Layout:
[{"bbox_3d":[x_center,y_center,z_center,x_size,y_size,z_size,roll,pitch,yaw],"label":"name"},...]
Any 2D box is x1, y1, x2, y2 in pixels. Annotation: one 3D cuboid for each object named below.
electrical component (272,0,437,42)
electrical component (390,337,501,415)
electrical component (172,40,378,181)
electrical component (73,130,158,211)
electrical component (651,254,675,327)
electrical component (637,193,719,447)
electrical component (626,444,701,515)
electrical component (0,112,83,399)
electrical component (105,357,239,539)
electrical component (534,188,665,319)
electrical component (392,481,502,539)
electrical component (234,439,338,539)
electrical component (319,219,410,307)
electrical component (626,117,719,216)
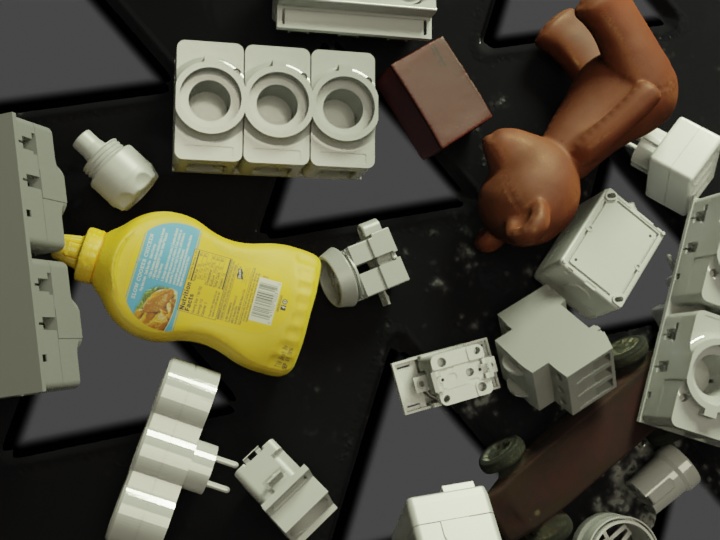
[{"bbox_3d":[-0.007,-0.219,0.846,0.121,0.063,0.078,2,83,-12],"label":"electrical component"},{"bbox_3d":[0.070,0.081,0.827,0.081,0.064,0.042,-15,86,-13],"label":"electrical component"},{"bbox_3d":[-0.066,-0.120,0.822,0.150,0.062,0.089,2,83,-12],"label":"electrical component"},{"bbox_3d":[-0.185,-0.077,0.800,0.062,0.043,0.043,43,77,-3],"label":"electrical component"},{"bbox_3d":[0.277,0.018,0.888,0.066,0.047,0.076,-23,89,-14],"label":"electrical component"},{"bbox_3d":[0.297,0.043,0.832,0.105,0.060,0.186,18,81,-11],"label":"electrical component"},{"bbox_3d":[0.244,0.169,0.867,0.046,0.040,0.040,-38,92,-8],"label":"electrical component"},{"bbox_3d":[-0.261,-0.003,0.745,0.105,0.060,0.186,-9,85,14],"label":"electrical component"},{"bbox_3d":[-0.126,0.140,0.782,0.074,0.052,0.138,20,79,-9],"label":"electrical component"},{"bbox_3d":[0.194,-0.016,0.870,0.062,0.061,0.096,38,69,-5],"label":"electrical component"},{"bbox_3d":[0.062,0.204,0.802,0.062,0.096,0.061,-7,57,-13],"label":"electrical component"},{"bbox_3d":[-0.056,0.161,0.785,0.042,0.081,0.064,-43,65,-15],"label":"electrical component"},{"bbox_3d":[0.000,0.000,0.831,0.055,0.048,0.066,-22,88,-22],"label":"electrical component"},{"bbox_3d":[0.251,-0.094,0.891,0.077,0.065,0.047,34,76,23],"label":"electrical component"}]
